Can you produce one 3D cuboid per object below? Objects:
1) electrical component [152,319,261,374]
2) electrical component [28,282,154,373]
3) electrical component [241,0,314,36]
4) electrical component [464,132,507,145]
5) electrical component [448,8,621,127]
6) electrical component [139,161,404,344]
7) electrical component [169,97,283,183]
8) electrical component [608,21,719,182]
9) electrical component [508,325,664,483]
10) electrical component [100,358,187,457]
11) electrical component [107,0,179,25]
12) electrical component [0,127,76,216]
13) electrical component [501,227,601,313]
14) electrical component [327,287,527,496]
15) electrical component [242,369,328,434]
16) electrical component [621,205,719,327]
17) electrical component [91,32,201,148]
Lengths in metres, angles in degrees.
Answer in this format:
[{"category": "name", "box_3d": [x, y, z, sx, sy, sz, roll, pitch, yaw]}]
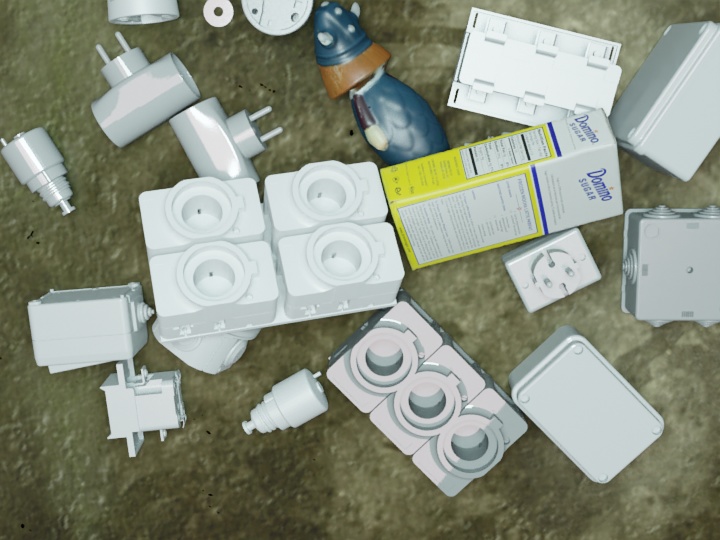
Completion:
[{"category": "electrical component", "box_3d": [-0.126, 0.043, 0.882, 0.080, 0.080, 0.051, 33, 104, -4]}, {"category": "electrical component", "box_3d": [-0.217, 0.047, 0.893, 0.096, 0.061, 0.061, -5, 100, 2]}, {"category": "electrical component", "box_3d": [-0.063, -0.213, 0.849, 0.055, 0.047, 0.055, 0, 101, 2]}, {"category": "electrical component", "box_3d": [0.115, -0.095, 0.872, 0.061, 0.035, 0.035, 4, 100, 3]}, {"category": "electrical component", "box_3d": [0.138, -0.153, 0.846, 0.121, 0.063, 0.078, 14, 100, -1]}, {"category": "electrical component", "box_3d": [-0.069, -0.017, 0.832, 0.186, 0.060, 0.105, -9, 67, -11]}, {"category": "electrical component", "box_3d": [-0.102, -0.105, 0.872, 0.079, 0.043, 0.077, -27, 97, 7]}, {"category": "electrical component", "box_3d": [0.246, -0.131, 0.825, 0.056, 0.108, 0.108, 32, 99, -7]}, {"category": "electrical component", "box_3d": [0.187, 0.111, 0.895, 0.078, 0.057, 0.113, -44, 96, 8]}, {"category": "electrical component", "box_3d": [-0.182, 0.112, 0.915, 0.064, 0.042, 0.081, -6, 101, -1]}, {"category": "electrical component", "box_3d": [-0.173, -0.221, 0.848, 0.055, 0.055, 0.047, -5, 96, 3]}, {"category": "electrical component", "box_3d": [-0.260, -0.080, 0.882, 0.040, 0.040, 0.078, -31, 98, 7]}, {"category": "electrical component", "box_3d": [0.156, 0.001, 0.866, 0.066, 0.076, 0.047, -27, 98, 6]}, {"category": "electrical component", "box_3d": [0.055, 0.102, 0.895, 0.089, 0.061, 0.150, -44, 96, 8]}, {"category": "electrical component", "box_3d": [-0.064, 0.116, 0.912, 0.078, 0.040, 0.040, -30, 98, 7]}, {"category": "electrical component", "box_3d": [0.263, -0.004, 0.877, 0.100, 0.048, 0.099, 0, 100, 2]}, {"category": "electrical component", "box_3d": [-0.182, -0.152, 0.866, 0.077, 0.043, 0.079, -31, 98, 7]}]
